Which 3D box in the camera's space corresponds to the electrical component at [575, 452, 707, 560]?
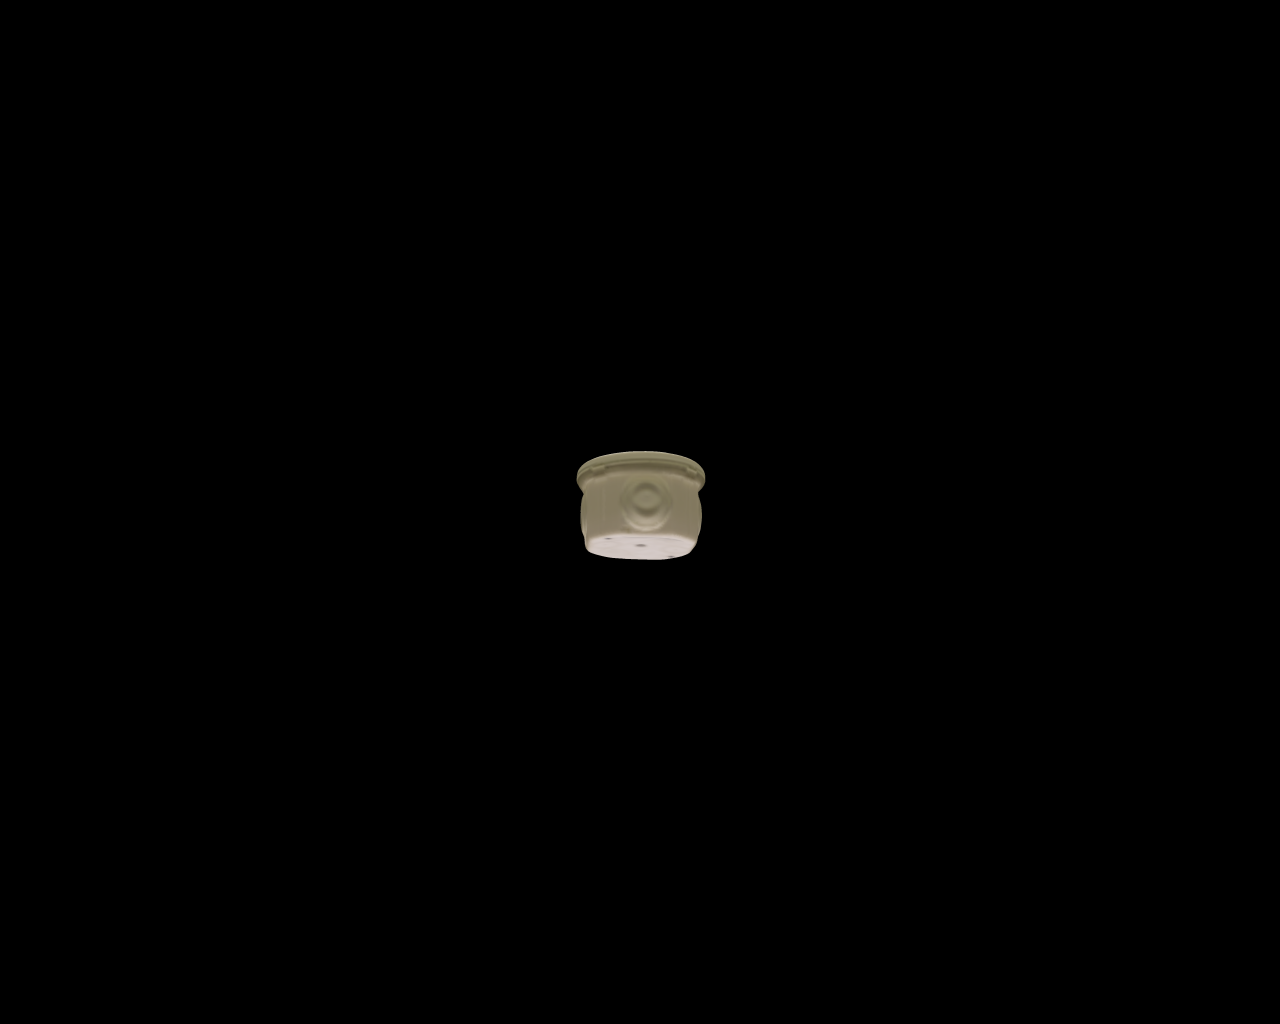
[{"bbox_3d":[0.001,-0.003,0.650,0.080,0.051,0.080,0,-15,0],"label":"electrical component"}]
